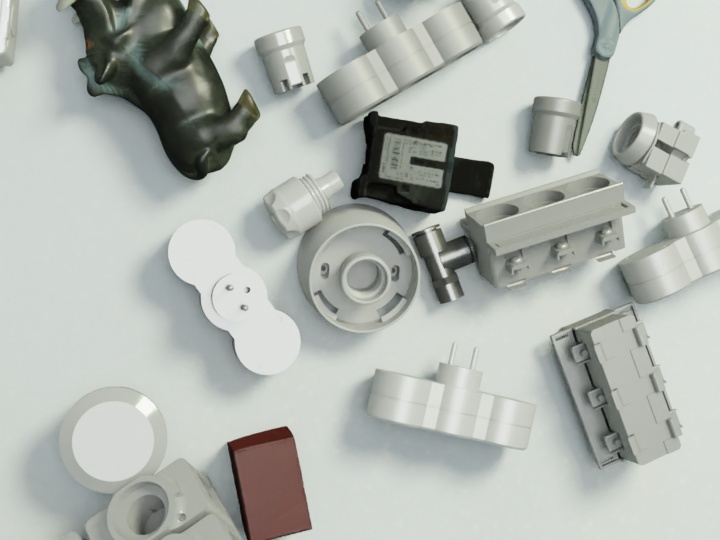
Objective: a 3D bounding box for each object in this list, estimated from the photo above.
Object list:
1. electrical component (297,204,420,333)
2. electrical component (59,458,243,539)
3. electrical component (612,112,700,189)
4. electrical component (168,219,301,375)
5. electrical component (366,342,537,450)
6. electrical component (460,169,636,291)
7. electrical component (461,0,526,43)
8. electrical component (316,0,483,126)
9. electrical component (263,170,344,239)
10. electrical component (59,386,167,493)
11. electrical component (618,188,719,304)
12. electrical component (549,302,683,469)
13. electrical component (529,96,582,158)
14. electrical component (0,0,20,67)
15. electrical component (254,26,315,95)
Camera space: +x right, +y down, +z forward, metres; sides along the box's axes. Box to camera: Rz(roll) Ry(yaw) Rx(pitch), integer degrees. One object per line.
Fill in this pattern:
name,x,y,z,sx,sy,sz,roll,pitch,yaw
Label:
electrical component,0.000,0.000,0.874,0.099,0.064,0.099,-2,103,-9
electrical component,-0.179,0.236,0.794,0.186,0.060,0.105,-34,55,-4
electrical component,0.250,-0.104,0.918,0.055,0.048,0.066,25,85,-16
electrical component,-0.098,0.021,0.839,0.052,0.074,0.138,-37,96,-9
electrical component,0.079,0.097,0.880,0.138,0.052,0.073,14,87,-11
electrical component,0.155,-0.033,0.889,0.121,0.078,0.063,-17,114,-10
electrical component,0.109,-0.219,0.897,0.040,0.040,0.046,-34,89,-9
electrical component,0.024,-0.183,0.874,0.138,0.052,0.073,-31,94,-9
electrical component,-0.043,-0.057,0.865,0.062,0.043,0.043,-33,95,-10
electrical component,-0.190,0.129,0.832,0.080,0.051,0.080,0,89,-10
electrical component,0.282,-0.033,0.918,0.138,0.052,0.073,-26,93,-10
electrical component,0.220,0.098,0.900,0.079,0.063,0.121,-21,93,-10
electrical component,0.163,-0.120,0.905,0.040,0.040,0.046,9,94,-10
electrical component,-0.309,-0.191,0.809,0.096,0.061,0.061,5,89,-10
electrical component,-0.060,-0.168,0.866,0.040,0.040,0.046,-20,99,-10
